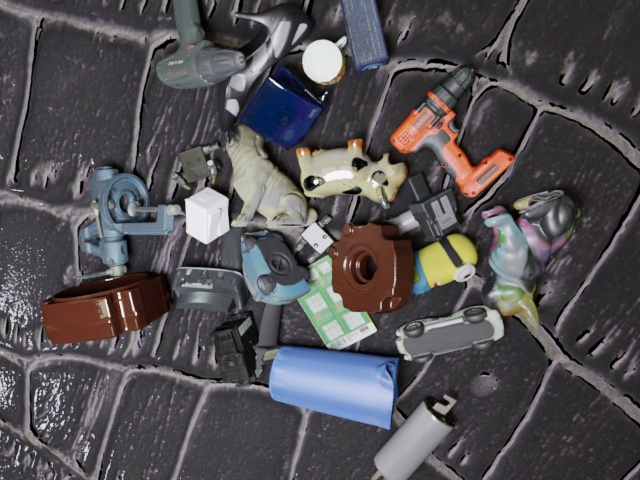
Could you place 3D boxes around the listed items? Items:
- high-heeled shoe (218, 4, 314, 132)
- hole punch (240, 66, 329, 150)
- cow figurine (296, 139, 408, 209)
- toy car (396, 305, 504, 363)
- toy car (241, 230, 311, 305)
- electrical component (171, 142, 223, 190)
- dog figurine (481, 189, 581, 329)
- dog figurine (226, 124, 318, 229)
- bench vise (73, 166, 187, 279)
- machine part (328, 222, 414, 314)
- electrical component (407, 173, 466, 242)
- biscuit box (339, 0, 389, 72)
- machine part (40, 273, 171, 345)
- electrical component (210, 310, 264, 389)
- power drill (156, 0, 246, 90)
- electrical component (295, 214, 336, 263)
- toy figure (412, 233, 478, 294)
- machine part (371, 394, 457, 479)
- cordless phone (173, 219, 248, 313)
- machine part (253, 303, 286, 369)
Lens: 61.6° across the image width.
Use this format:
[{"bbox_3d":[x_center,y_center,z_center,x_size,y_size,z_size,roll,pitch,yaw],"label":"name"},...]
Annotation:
[{"bbox_3d":[-0.104,-0.309,0.988,0.145,0.086,0.248,3,126,-23],"label":"high-heeled shoe"},{"bbox_3d":[-0.066,-0.230,0.956,0.116,0.092,0.142,42,122,-1],"label":"hole punch"},{"bbox_3d":[0.061,-0.115,0.972,0.195,0.085,0.127,-5,94,9],"label":"cow figurine"},{"bbox_3d":[0.242,0.177,1.013,0.202,0.056,0.073,-16,104,15],"label":"toy car"},{"bbox_3d":[-0.101,0.064,1.027,0.162,0.109,0.103,55,132,21],"label":"toy car"},{"bbox_3d":[-0.238,-0.141,1.042,0.102,0.045,0.078,-10,101,12],"label":"electrical component"},{"bbox_3d":[0.368,0.038,0.938,0.192,0.108,0.219,-17,102,11],"label":"dog figurine"},{"bbox_3d":[-0.090,-0.120,1.000,0.172,0.121,0.190,4,84,-23],"label":"dog figurine"},{"bbox_3d":[-0.368,-0.034,1.042,0.241,0.129,0.223,1,87,26],"label":"bench vise"},{"bbox_3d":[0.089,0.050,0.965,0.179,0.056,0.179,-1,89,47],"label":"machine part"},{"bbox_3d":[0.203,-0.063,0.960,0.075,0.048,0.119,-23,97,-22],"label":"electrical component"},{"bbox_3d":[0.068,-0.397,0.926,0.063,0.059,0.202,-12,98,11],"label":"biscuit box"},{"bbox_3d":[-0.414,0.127,1.048,0.202,0.201,0.087,-7,98,12],"label":"machine part"},{"bbox_3d":[-0.159,0.221,1.065,0.058,0.115,0.134,-13,97,15],"label":"electrical component"},{"bbox_3d":[-0.209,-0.369,0.939,0.232,0.086,0.207,-3,97,46],"label":"power drill"},{"bbox_3d":[-0.002,-0.003,1.037,0.063,0.021,0.094,44,101,-1],"label":"electrical component"},{"bbox_3d":[0.198,0.048,0.982,0.180,0.082,0.089,-16,100,16],"label":"toy figure"},{"bbox_3d":[0.185,0.395,1.055,0.079,0.079,0.243,36,104,2],"label":"machine part"},{"bbox_3d":[-0.216,0.049,1.070,0.147,0.088,0.184,3,91,10],"label":"cordless phone"},{"bbox_3d":[-0.097,0.182,1.072,0.039,0.084,0.138,9,95,34],"label":"machine part"}]
